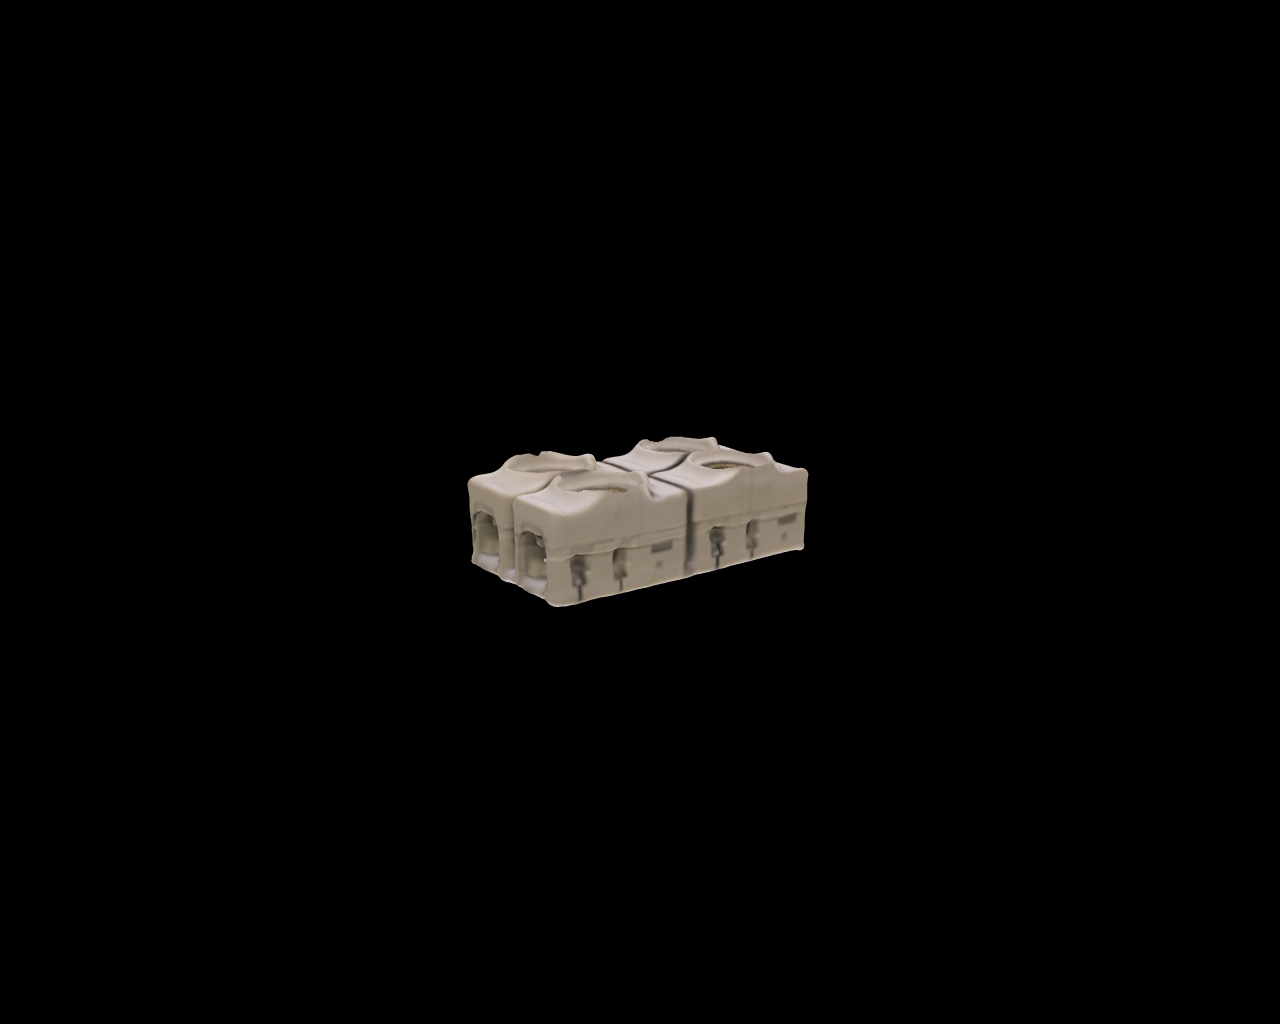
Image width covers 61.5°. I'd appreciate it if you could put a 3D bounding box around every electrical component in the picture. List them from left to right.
[{"bbox_3d":[0.001,-0.003,0.650,0.186,0.060,0.105,-10,18,-33],"label":"electrical component"}]
